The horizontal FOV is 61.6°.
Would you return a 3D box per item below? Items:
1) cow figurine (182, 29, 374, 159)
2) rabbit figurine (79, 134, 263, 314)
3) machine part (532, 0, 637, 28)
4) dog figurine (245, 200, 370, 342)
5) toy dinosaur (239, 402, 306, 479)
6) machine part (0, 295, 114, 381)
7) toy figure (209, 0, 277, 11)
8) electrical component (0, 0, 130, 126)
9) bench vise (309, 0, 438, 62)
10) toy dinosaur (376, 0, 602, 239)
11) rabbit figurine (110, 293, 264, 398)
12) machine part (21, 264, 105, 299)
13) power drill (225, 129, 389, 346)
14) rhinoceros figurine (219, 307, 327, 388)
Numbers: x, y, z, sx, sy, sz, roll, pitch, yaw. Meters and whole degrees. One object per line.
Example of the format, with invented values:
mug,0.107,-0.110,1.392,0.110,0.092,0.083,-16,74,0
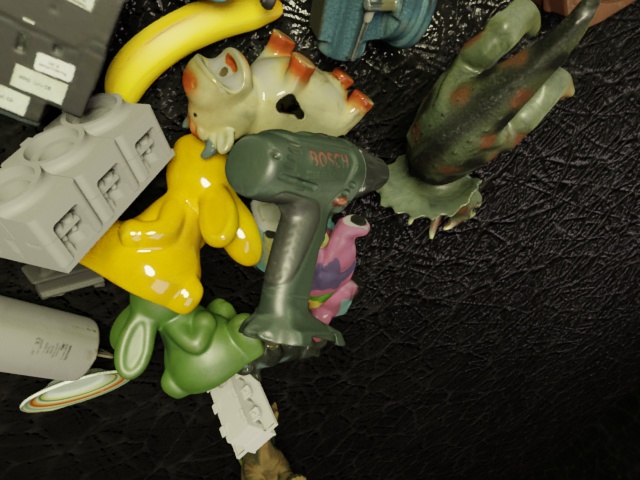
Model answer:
cow figurine,-0.051,-0.134,0.534,0.195,0.086,0.127,9,126,-49
rabbit figurine,-0.139,-0.025,0.535,0.173,0.163,0.121,-64,154,-8
machine part,0.315,-0.356,0.577,0.201,0.087,0.201,-32,139,-4
dog figurine,-0.022,0.041,0.698,0.191,0.109,0.219,-11,135,-26
toy dinosaur,-0.086,0.445,0.936,0.105,0.199,0.470,-7,121,-17
machine part,-0.327,0.100,0.565,0.079,0.079,0.243,-47,138,11
toy figure,-0.111,-0.239,0.410,0.180,0.082,0.089,5,109,-28
electrical component,-0.221,-0.157,0.408,0.115,0.058,0.134,24,112,-26
bench vise,0.087,-0.266,0.472,0.241,0.129,0.223,-10,134,-19
toy dinosaur,0.150,-0.113,0.568,0.192,0.131,0.404,-50,169,-4
rabbit figurine,-0.178,0.096,0.654,0.159,0.121,0.170,-33,115,-14
machine part,-0.269,0.006,0.555,0.084,0.039,0.138,-8,132,-21
power drill,-0.001,-0.002,0.527,0.232,0.086,0.207,11,92,-56
rhinoceros figurine,-0.083,0.155,0.789,0.190,0.073,0.112,-8,141,-30
